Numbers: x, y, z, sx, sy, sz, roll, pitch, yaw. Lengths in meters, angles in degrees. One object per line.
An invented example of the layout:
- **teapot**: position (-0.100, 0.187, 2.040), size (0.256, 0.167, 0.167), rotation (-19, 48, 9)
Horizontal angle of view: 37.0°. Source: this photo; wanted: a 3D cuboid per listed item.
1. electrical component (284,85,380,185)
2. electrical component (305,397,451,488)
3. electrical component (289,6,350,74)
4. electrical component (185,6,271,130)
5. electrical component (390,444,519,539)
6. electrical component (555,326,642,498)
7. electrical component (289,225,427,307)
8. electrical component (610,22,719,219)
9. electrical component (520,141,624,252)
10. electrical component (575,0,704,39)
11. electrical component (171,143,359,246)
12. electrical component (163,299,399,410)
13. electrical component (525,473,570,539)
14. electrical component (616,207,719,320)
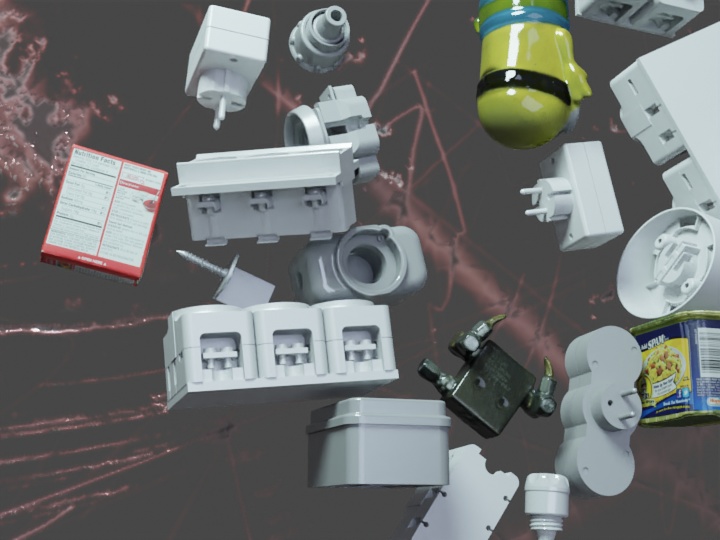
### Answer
- **electrical component**: position (-0.025, -0.105, 0.854), size (0.057, 0.058, 0.078), rotation (-13, 79, -25)
- **electrical component**: position (0.011, 0.126, 0.770), size (0.078, 0.113, 0.057), rotation (4, 76, -18)
- **electrical component**: position (-0.028, -0.192, 0.875), size (0.048, 0.062, 0.048), rotation (5, 73, -18)
- **electrical component**: position (-0.104, -0.146, 0.823), size (0.047, 0.083, 0.075), rotation (10, 72, -17)
- **electrical component**: position (0.068, 0.182, 0.805), size (0.050, 0.056, 0.089), rotation (38, 66, -6)
- **electrical component**: position (0.200, 0.111, 0.862), size (0.052, 0.074, 0.138), rotation (15, 71, -15)
- **electrical component**: position (0.000, 0.000, 0.831), size (0.095, 0.059, 0.053), rotation (-8, 78, -21)
- **electrical component**: position (0.320, -0.116, 0.975), size (0.105, 0.060, 0.186), rotation (-26, 85, -24)
- **electrical component**: position (0.172, -0.061, 0.915), size (0.076, 0.047, 0.083), rotation (-7, 77, -21)
- **electrical component**: position (0.264, -0.326, 1.016), size (0.105, 0.060, 0.186), rotation (8, 73, -17)
- **electrical component**: position (-0.066, -0.056, 0.795), size (0.121, 0.078, 0.063), rotation (-3, 104, 13)
- **electrical component**: position (-0.060, 0.059, 0.777), size (0.150, 0.089, 0.061), rotation (-2, 76, -20)
- **electrical component**: position (0.146, 0.191, 0.842), size (0.035, 0.035, 0.061), rotation (9, 74, -17)
- **electrical component**: position (0.272, -0.003, 0.909), size (0.064, 0.099, 0.099), rotation (12, 71, -22)
